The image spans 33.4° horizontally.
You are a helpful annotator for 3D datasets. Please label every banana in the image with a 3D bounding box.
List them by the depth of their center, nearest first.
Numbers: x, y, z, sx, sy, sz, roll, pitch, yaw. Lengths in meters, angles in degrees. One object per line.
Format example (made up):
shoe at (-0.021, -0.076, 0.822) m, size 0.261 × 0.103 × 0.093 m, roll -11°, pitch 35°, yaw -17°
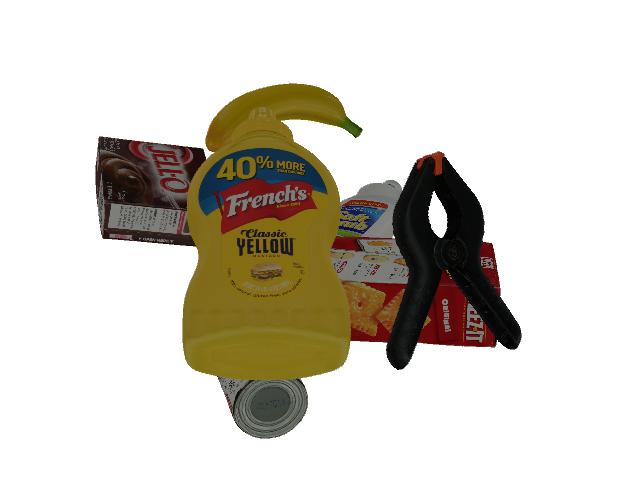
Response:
banana at (-0.044, -0.130, 1.098) m, size 0.197 × 0.037 × 0.070 m, roll -12°, pitch 51°, yaw -37°

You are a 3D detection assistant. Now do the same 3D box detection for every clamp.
clamp at (0.090, 0.019, 0.844) m, size 0.120 × 0.171 × 0.039 m, roll -16°, pitch -1°, yaw -31°

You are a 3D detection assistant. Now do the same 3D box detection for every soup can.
soup can at (-0.056, 0.121, 0.946) m, size 0.068 × 0.068 × 0.102 m, roll 0°, pitch 24°, yaw -18°

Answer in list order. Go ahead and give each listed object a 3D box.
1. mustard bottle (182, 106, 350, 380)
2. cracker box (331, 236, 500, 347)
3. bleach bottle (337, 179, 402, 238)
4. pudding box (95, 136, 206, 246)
mustard bottle at (-0.035, -0.009, 0.660) m, size 0.096 × 0.191 × 0.058 m, roll -1°, pitch -38°, yaw -3°
cracker box at (0.073, 0.050, 1.103) m, size 0.214 × 0.072 × 0.164 m, roll 3°, pitch 16°, yaw 6°
bleach bottle at (0.034, -0.009, 1.337) m, size 0.103 × 0.068 × 0.250 m, roll 12°, pitch 35°, yaw 23°
pudding box at (-0.134, -0.040, 0.864) m, size 0.090 × 0.039 × 0.113 m, roll 4°, pitch 33°, yaw -17°
